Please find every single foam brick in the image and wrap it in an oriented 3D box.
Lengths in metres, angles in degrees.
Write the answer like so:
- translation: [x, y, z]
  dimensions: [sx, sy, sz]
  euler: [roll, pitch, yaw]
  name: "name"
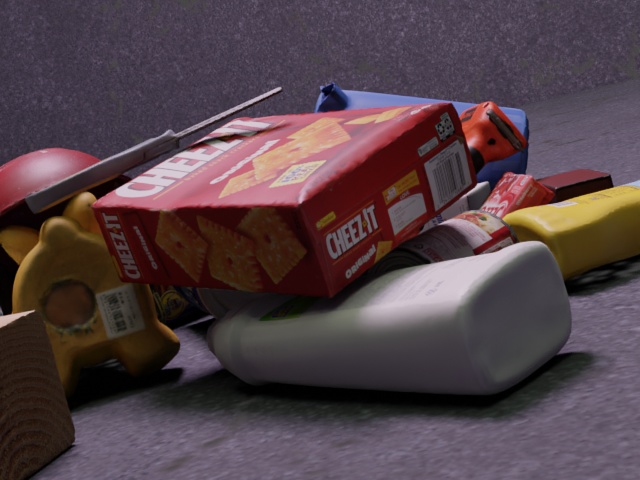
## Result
- translation: [0.223, -0.030, 0.938]
  dimensions: [0.051, 0.053, 0.078]
  euler: [-14, 8, -3]
  name: "foam brick"

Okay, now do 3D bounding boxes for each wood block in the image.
- translation: [-0.271, 0.112, 0.668]
  dimensions: [0.206, 0.091, 0.090]
  euler: [-11, 8, 21]
  name: "wood block"

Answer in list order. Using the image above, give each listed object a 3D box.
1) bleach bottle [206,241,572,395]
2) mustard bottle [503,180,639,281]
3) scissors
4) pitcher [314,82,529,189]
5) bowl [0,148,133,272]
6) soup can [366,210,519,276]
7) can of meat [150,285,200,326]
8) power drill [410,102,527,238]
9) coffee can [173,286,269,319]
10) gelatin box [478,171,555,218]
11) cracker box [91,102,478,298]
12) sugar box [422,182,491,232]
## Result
- translation: [0.022, 0.054, 0.665]
  dimensions: [0.251, 0.068, 0.102]
  euler: [-8, 14, 46]
  name: "bleach bottle"
- translation: [0.236, -0.017, 0.803]
  dimensions: [0.191, 0.058, 0.096]
  euler: [-16, 5, -15]
  name: "mustard bottle"
- translation: [-0.127, -0.068, 0.807]
  dimensions: [0.201, 0.016, 0.096]
  euler: [-27, 7, -15]
  name: "scissors"
- translation: [0.110, -0.094, 1.220]
  dimensions: [0.243, 0.145, 0.149]
  euler: [4, -2, 5]
  name: "pitcher"
- translation: [-0.241, -0.031, 0.920]
  dimensions: [0.162, 0.055, 0.162]
  euler: [-28, -15, -9]
  name: "bowl"
- translation: [0.087, 0.024, 0.740]
  dimensions: [0.069, 0.068, 0.102]
  euler: [-7, 11, 42]
  name: "soup can"
- translation: [-0.149, 0.029, 0.995]
  dimensions: [0.083, 0.102, 0.058]
  euler: [-24, 10, -41]
  name: "can of meat"
- translation: [0.099, -0.046, 1.017]
  dimensions: [0.187, 0.057, 0.184]
  euler: [-45, 9, -6]
  name: "power drill"
- translation: [-0.070, 0.020, 0.913]
  dimensions: [0.102, 0.103, 0.140]
  euler: [-16, 8, -16]
  name: "coffee can"
- translation: [0.161, -0.022, 0.930]
  dimensions: [0.073, 0.030, 0.089]
  euler: [-54, 7, 3]
  name: "gelatin box"
- translation: [-0.028, -0.032, 0.731]
  dimensions: [0.214, 0.072, 0.163]
  euler: [3, 29, 44]
  name: "cracker box"
- translation: [0.090, -0.022, 1.141]
  dimensions: [0.176, 0.048, 0.093]
  euler: [-7, 9, 25]
  name: "sugar box"
